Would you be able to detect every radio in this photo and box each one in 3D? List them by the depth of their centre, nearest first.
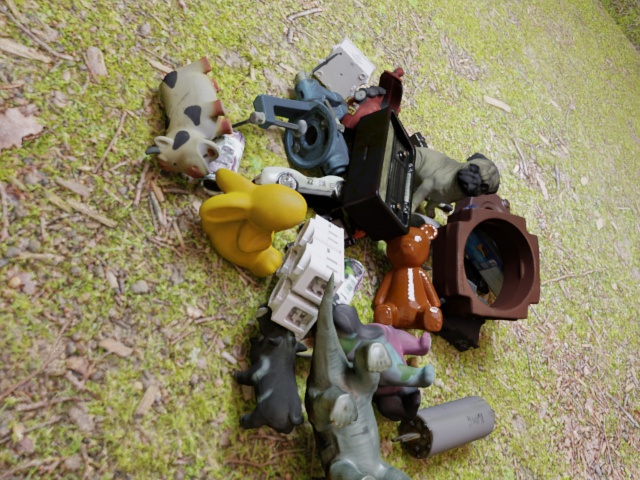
[{"bbox_3d":[0.115,-0.118,0.976,0.131,0.073,0.229,47,43,-39],"label":"radio"}]

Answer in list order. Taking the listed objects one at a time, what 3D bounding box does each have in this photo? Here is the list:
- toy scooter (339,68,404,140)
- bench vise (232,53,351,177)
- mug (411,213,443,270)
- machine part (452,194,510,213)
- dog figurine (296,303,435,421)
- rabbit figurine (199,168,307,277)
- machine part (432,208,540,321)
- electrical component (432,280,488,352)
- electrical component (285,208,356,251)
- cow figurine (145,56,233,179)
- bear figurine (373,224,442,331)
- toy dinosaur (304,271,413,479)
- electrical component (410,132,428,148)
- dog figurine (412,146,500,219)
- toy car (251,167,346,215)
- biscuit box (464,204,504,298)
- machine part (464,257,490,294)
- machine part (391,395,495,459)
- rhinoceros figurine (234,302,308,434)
[{"bbox_3d":[0.114,-0.277,1.080,0.075,0.135,0.184,41,42,24],"label":"toy scooter"},{"bbox_3d":[-0.034,-0.219,0.950,0.240,0.129,0.223,-2,77,-48],"label":"bench vise"},{"bbox_3d":[0.215,0.006,1.068,0.107,0.081,0.109,9,63,-43],"label":"mug"},{"bbox_3d":[0.378,-0.039,1.225,0.179,0.056,0.179,15,62,-30],"label":"machine part"},{"bbox_3d":[0.062,0.189,0.859,0.219,0.191,0.108,15,38,1],"label":"dog figurine"},{"bbox_3d":[-0.093,-0.041,0.796,0.162,0.173,0.122,35,57,-25],"label":"rabbit figurine"},{"bbox_3d":[0.312,0.049,1.012,0.201,0.087,0.201,8,80,-24],"label":"machine part"},{"bbox_3d":[0.272,0.136,1.066,0.115,0.058,0.134,34,54,-23],"label":"electrical component"},{"bbox_3d":[-0.002,-0.003,0.928,0.119,0.048,0.075,-18,83,-41],"label":"electrical component"},{"bbox_3d":[-0.203,-0.179,0.822,0.127,0.085,0.195,-18,63,0],"label":"cow figurine"},{"bbox_3d":[0.157,0.061,0.951,0.120,0.132,0.195,4,85,7],"label":"bear figurine"},{"bbox_3d":[0.031,0.254,0.734,0.131,0.192,0.404,-2,78,-30],"label":"toy dinosaur"},{"bbox_3d":[0.201,-0.203,1.159,0.021,0.063,0.094,-24,85,-41],"label":"electrical component"},{"bbox_3d":[0.251,-0.142,1.052,0.121,0.190,0.172,-8,75,-46],"label":"dog figurine"},{"bbox_3d":[-0.027,-0.084,0.928,0.201,0.073,0.056,4,69,-36],"label":"toy car"},{"bbox_3d":[0.349,0.024,1.123,0.202,0.059,0.063,53,48,-9],"label":"biscuit box"},{"bbox_3d":[0.313,0.058,1.144,0.139,0.039,0.084,27,63,-27],"label":"machine part"},{"bbox_3d":[0.222,0.321,0.931,0.243,0.079,0.079,1,70,-36],"label":"machine part"},{"bbox_3d":[-0.067,0.176,0.755,0.073,0.112,0.190,16,43,-26],"label":"rhinoceros figurine"}]
